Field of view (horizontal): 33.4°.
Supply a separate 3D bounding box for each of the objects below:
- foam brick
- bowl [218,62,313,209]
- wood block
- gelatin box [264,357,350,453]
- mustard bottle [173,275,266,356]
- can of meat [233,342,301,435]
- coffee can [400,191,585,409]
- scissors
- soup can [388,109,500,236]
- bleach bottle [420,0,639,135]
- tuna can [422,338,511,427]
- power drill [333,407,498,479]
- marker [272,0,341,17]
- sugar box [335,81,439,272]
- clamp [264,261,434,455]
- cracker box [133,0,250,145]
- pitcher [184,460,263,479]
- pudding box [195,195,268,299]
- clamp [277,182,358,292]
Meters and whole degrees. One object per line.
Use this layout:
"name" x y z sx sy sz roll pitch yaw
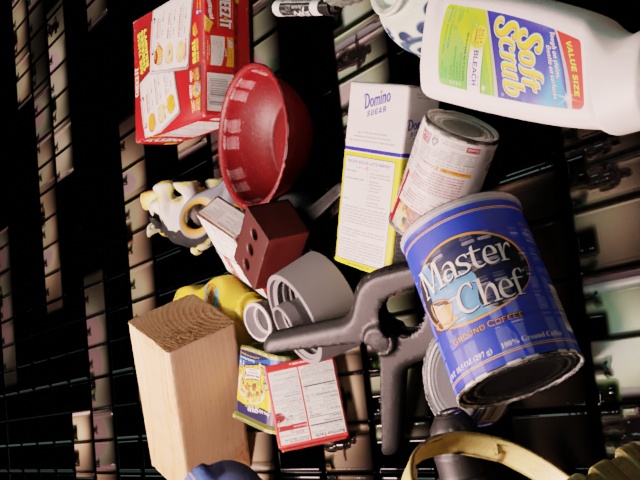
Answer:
"foam brick" -0.051 0.005 1.104 0.053 0.051 0.078 54 143 34
"bowl" -0.054 -0.112 1.174 0.162 0.055 0.162 1 92 58
"wood block" -0.149 0.180 1.234 0.090 0.090 0.206 29 132 44
"gelatin box" -0.013 0.167 1.096 0.030 0.073 0.089 70 -172 -74
"mustard bottle" -0.113 0.091 1.268 0.192 0.058 0.096 -18 77 57
"can of meat" -0.051 0.161 1.172 0.102 0.057 0.084 8 95 57
"coffee can" 0.133 0.048 0.835 0.103 0.102 0.140 -48 51 47
"scissors" -0.116 -0.078 1.261 0.016 0.096 0.202 -54 -30 -76
"soup can" 0.105 -0.053 0.910 0.069 0.068 0.102 48 129 47
"bleach bottle" 0.179 -0.138 0.800 0.251 0.067 0.102 21 108 54
"tuna can" 0.126 0.117 0.910 0.086 0.033 0.086 1 91 58
"power drill" 0.077 0.239 0.910 0.188 0.057 0.184 -15 88 42
"marker" -0.014 -0.249 1.144 0.121 0.020 0.020 18 105 56
"sugar box" 0.062 -0.058 1.001 0.093 0.048 0.176 18 102 55
"clamp" 0.063 0.096 0.974 0.164 0.036 0.210 45 122 0
"cracker box" -0.162 -0.215 1.333 0.214 0.072 0.164 -7 83 59
"pitcher" -0.050 0.343 1.122 0.243 0.149 0.145 19 90 53
"pudding box" -0.087 0.007 1.202 0.114 0.039 0.090 28 150 55
"clamp" -0.007 0.001 1.119 0.172 0.039 0.120 0 91 60
